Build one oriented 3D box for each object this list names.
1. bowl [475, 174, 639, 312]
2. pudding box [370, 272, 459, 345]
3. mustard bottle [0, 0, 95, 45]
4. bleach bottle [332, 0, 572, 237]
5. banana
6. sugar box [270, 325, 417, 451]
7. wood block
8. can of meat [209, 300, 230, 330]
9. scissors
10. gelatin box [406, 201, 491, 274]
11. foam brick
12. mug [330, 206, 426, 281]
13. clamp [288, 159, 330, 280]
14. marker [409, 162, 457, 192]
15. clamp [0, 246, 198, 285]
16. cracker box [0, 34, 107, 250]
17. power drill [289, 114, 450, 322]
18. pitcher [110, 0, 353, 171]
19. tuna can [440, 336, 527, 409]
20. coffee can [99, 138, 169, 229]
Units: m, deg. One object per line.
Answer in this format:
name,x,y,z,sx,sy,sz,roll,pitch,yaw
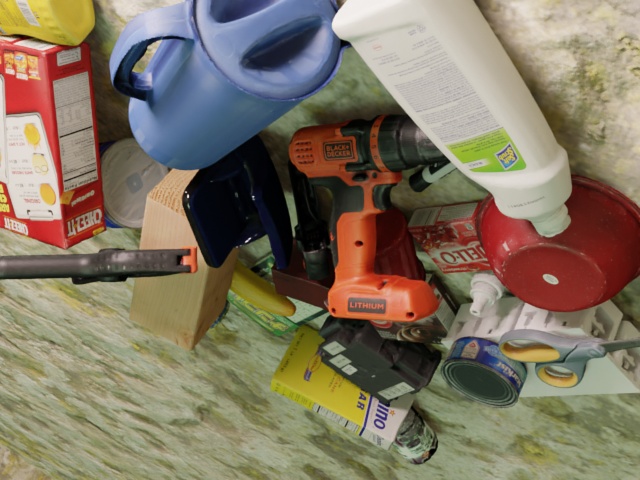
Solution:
bowl,0.213,0.015,0.957,0.162,0.055,0.162,14,141,11
pudding box,0.098,0.075,1.202,0.114,0.039,0.090,-1,138,42
mustard bottle,-0.318,-0.246,1.054,0.192,0.058,0.096,12,146,28
bleach bottle,0.121,-0.100,0.851,0.103,0.068,0.250,-11,125,46
banana,-0.112,0.029,1.303,0.197,0.037,0.070,46,155,-12
sugar box,0.033,0.191,1.388,0.176,0.093,0.048,25,151,8
wood block,-0.151,0.018,1.230,0.091,0.090,0.206,27,135,10
can of meat,-0.184,0.077,1.446,0.102,0.057,0.084,0,142,43
scissors,0.263,0.113,1.009,0.202,0.016,0.096,-1,140,43
gelatin box,0.140,-0.001,1.053,0.089,0.030,0.073,-5,136,47
foam brick,-0.010,0.040,1.232,0.078,0.051,0.053,18,148,20
mug,0.050,0.009,1.104,0.117,0.093,0.081,42,159,42
clamp,-0.007,0.001,1.121,0.039,0.120,0.171,-6,148,4
marker,0.117,-0.070,0.977,0.020,0.020,0.121,37,150,-12
clamp,-0.226,0.029,1.161,0.210,0.036,0.164,-4,175,13
cracker box,-0.312,-0.115,1.142,0.164,0.071,0.214,16,119,33
power drill,0.061,-0.021,0.980,0.185,0.057,0.188,0,101,39
pitcher,-0.096,-0.145,0.936,0.149,0.145,0.243,41,153,-11
tuna can,0.171,0.138,1.112,0.086,0.033,0.086,22,150,13
coffee can,-0.258,-0.063,1.242,0.141,0.102,0.102,0,140,42
